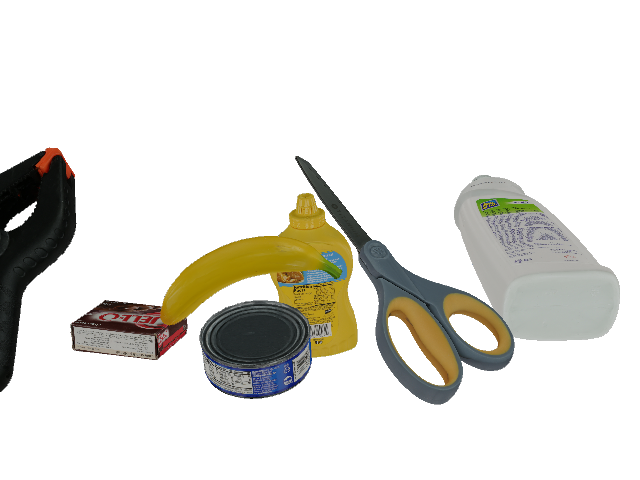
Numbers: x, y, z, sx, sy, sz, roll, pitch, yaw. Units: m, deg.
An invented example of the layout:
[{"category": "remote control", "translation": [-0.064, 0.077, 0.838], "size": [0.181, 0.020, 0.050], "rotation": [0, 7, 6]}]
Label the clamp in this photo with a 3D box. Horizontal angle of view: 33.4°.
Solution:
[{"category": "clamp", "translation": [-0.217, 0.012, 0.670], "size": [0.120, 0.171, 0.039], "rotation": [12, -34, 12]}]

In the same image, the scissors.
[{"category": "scissors", "translation": [0.054, 0.016, 0.671], "size": [0.096, 0.202, 0.016], "rotation": [0, -43, -23]}]

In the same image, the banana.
[{"category": "banana", "translation": [-0.082, 0.035, 1.040], "size": [0.198, 0.069, 0.037], "rotation": [-15, 21, 20]}]

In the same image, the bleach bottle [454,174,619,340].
[{"category": "bleach bottle", "translation": [0.186, 0.000, 0.983], "size": [0.102, 0.068, 0.251], "rotation": [-1, 26, -5]}]

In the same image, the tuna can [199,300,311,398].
[{"category": "tuna can", "translation": [-0.049, 0.084, 0.828], "size": [0.086, 0.034, 0.086], "rotation": [-3, 31, 2]}]

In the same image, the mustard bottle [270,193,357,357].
[{"category": "mustard bottle", "translation": [-0.010, 0.038, 1.223], "size": [0.096, 0.192, 0.058], "rotation": [-5, 23, -3]}]

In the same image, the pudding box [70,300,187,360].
[{"category": "pudding box", "translation": [-0.228, 0.106, 1.276], "size": [0.114, 0.039, 0.090], "rotation": [3, 15, 16]}]
